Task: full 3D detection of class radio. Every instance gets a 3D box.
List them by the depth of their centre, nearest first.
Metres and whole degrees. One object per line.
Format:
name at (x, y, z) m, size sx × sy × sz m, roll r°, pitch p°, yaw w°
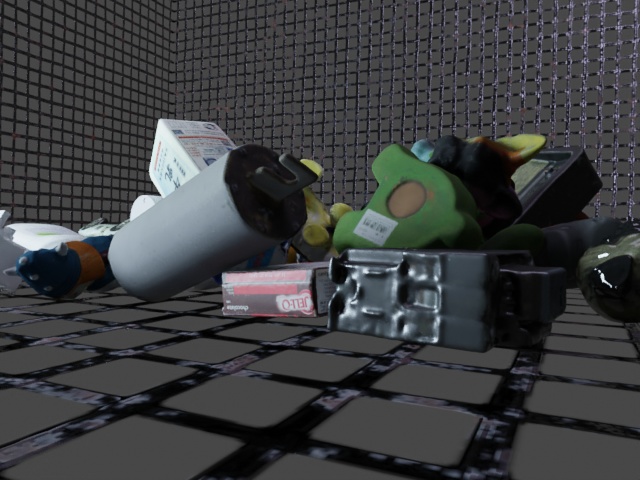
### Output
radio at (0.290, -0.039, 0.784) m, size 0.229 × 0.073 × 0.131 m, roll -45°, pitch 17°, yaw -13°

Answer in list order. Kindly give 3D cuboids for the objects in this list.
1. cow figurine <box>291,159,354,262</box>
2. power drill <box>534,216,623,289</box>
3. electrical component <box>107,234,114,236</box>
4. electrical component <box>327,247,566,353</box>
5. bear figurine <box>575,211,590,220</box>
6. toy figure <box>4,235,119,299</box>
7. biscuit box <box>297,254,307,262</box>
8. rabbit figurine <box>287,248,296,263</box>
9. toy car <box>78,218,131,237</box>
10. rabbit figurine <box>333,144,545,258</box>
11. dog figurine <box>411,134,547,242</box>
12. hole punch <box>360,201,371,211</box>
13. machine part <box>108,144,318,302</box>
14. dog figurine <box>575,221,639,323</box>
cow figurine at (-0.002, 0.000, 0.592) m, size 0.068 × 0.167 × 0.098 m, roll -25°, pitch -21°, yaw -25°
power drill at (0.278, 0.023, 0.574) m, size 0.207 × 0.086 × 0.232 m, roll 6°, pitch -11°, yaw -9°
electrical component at (-0.230, 0.020, 0.644) m, size 0.045 × 0.078 × 0.102 m, roll 27°, pitch 16°, yaw 20°
electrical component at (0.088, 0.034, 0.357) m, size 0.134 × 0.058 × 0.115 m, roll 1°, pitch 2°, yaw 32°
bear figurine at (0.424, 0.022, 0.836) m, size 0.196 × 0.132 × 0.120 m, roll 20°, pitch -4°, yaw -17°
toy figure at (-0.223, 0.024, 0.505) m, size 0.058 × 0.064 × 0.154 m, roll 39°, pitch 8°, yaw 2°
biscuit box at (0.072, 0.027, 0.686) m, size 0.203 × 0.059 × 0.063 m, roll 2°, pitch 1°, yaw -8°
rabbit figurine at (-0.111, -0.032, 0.715) m, size 0.162 × 0.173 × 0.122 m, roll 7°, pitch 1°, yaw -43°
toy car at (-0.293, 0.009, 0.777) m, size 0.202 × 0.073 × 0.056 m, roll 2°, pitch 37°, yaw 47°
rabbit figurine at (0.126, 0.002, 0.512) m, size 0.159 × 0.121 × 0.170 m, roll 16°, pitch -15°, yaw 40°
dog figurine at (0.185, -0.055, 0.601) m, size 0.191 × 0.108 × 0.219 m, roll 23°, pitch -2°, yaw -16°
hole punch at (0.109, 0.008, 0.787) m, size 0.142 × 0.092 × 0.115 m, roll -5°, pitch -28°, yaw -13°
machine part at (-0.094, -0.007, 0.429) m, size 0.243 × 0.079 × 0.079 m, roll -25°, pitch -16°, yaw 37°
dog figurine at (0.269, 0.028, 0.342) m, size 0.191 × 0.121 × 0.172 m, roll -14°, pitch -10°, yaw 26°
